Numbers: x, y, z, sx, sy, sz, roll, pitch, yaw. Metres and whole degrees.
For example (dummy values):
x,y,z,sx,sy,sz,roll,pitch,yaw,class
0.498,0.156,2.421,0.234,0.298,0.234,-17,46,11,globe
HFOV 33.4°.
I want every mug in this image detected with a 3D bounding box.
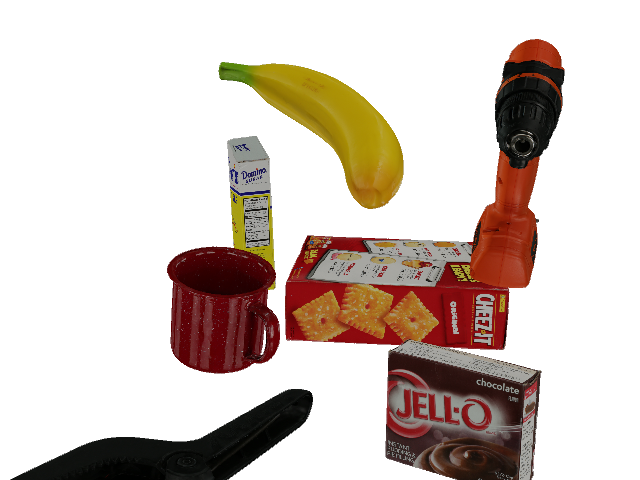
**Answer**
x,y,z,sx,sy,sz,roll,pitch,yaw,class
-0.079,0.066,0.923,0.117,0.081,0.093,25,31,34,mug

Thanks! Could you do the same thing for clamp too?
x,y,z,sx,sy,sz,roll,pitch,yaw,class
-0.071,0.130,0.583,0.209,0.036,0.165,0,20,-14,clamp

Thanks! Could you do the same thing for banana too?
x,y,z,sx,sy,sz,roll,pitch,yaw,class
0.007,-0.070,0.668,0.069,0.037,0.198,-17,35,-24,banana

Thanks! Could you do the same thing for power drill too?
x,y,z,sx,sy,sz,roll,pitch,yaw,class
0.165,-0.057,0.893,0.057,0.188,0.184,12,32,10,power drill

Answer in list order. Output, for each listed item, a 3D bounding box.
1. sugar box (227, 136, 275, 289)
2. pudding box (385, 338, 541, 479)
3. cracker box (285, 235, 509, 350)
x,y,z,sx,sy,sz,roll,pitch,yaw,class
-0.087,-0.033,1.331,0.048,0.176,0.093,-9,24,-10,sugar box
0.105,0.130,0.797,0.114,0.090,0.039,10,20,29,pudding box
0.079,0.052,1.094,0.214,0.072,0.164,3,16,6,cracker box
